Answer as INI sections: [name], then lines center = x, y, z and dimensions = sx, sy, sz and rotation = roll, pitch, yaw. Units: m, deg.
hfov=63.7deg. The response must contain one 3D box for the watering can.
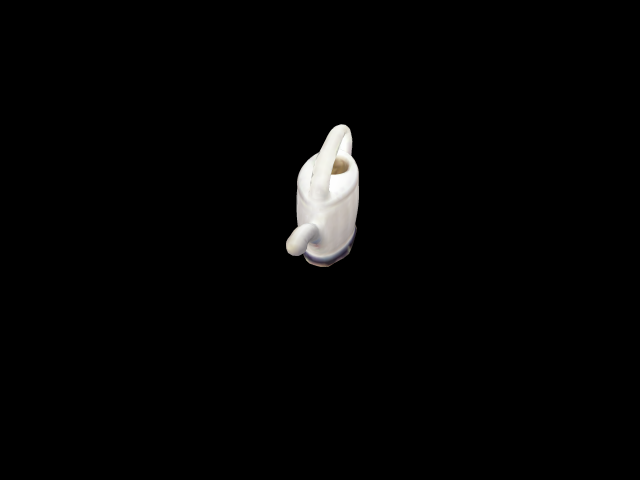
[watering can]
center = 0.003, -0.043, 0.850
dimensions = 0.104, 0.219, 0.356
rotation = 10, 44, 11
